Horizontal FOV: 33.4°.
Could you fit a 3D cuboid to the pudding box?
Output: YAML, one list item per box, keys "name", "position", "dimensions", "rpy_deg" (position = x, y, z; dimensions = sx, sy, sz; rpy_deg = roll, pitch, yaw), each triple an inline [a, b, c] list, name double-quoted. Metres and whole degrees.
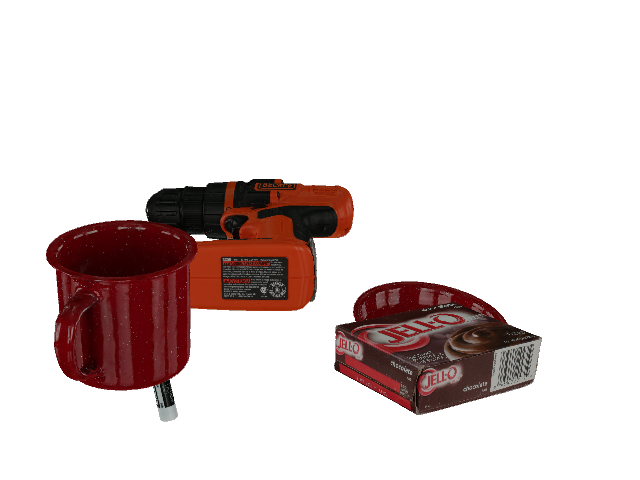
- name: "pudding box"
  position: [0.079, 0.078, 0.730]
  dimensions: [0.113, 0.039, 0.090]
  rpy_deg: [-6, 18, -36]

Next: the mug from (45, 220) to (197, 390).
- name: "mug"
  position: [-0.128, 0.046, 0.666]
  dimensions: [0.093, 0.081, 0.117]
  rpy_deg: [9, 24, 16]

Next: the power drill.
- name: "power drill"
  position: [-0.067, -0.004, 0.878]
  dimensions: [0.184, 0.057, 0.187]
  rpy_deg: [-1, 21, 4]

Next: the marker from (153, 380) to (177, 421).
- name: "marker"
  position: [-0.168, 0.126, 1.093]
  dimensions: [0.020, 0.121, 0.020]
  rpy_deg: [-10, 13, 2]

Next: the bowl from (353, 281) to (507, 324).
- name: "bowl"
  position: [0.111, 0.103, 1.102]
  dimensions: [0.162, 0.055, 0.162]
  rpy_deg: [6, 26, -3]
